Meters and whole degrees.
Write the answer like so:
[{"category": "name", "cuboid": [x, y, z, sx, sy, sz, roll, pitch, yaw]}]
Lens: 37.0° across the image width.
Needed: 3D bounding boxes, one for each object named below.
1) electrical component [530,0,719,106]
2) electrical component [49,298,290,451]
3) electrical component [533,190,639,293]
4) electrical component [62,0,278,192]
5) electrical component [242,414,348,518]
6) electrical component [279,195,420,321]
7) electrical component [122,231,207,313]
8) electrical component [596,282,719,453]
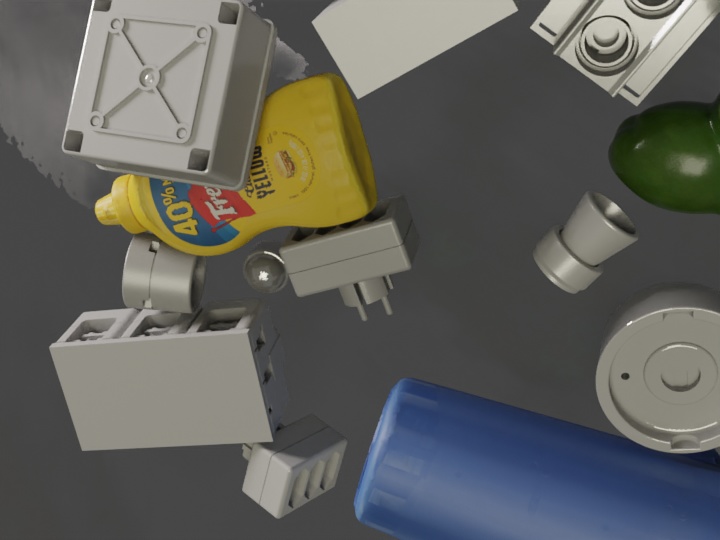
[{"category": "electrical component", "cuboid": [0.167, -0.167, 0.612, 0.079, 0.063, 0.121, 34, 119, -7]}, {"category": "electrical component", "cuboid": [-0.135, 0.075, 0.789, 0.150, 0.061, 0.089, -5, 113, 13]}, {"category": "electrical component", "cuboid": [0.146, -0.018, 0.699, 0.045, 0.045, 0.055, 38, 116, -7]}, {"category": "electrical component", "cuboid": [-0.117, -0.112, 0.668, 0.109, 0.056, 0.108, 10, 87, 20]}, {"category": "electrical component", "cuboid": [-0.062, 0.136, 0.805, 0.077, 0.066, 0.047, 31, 121, 29]}, {"category": "electrical component", "cuboid": [0.000, 0.000, 0.735, 0.083, 0.047, 0.075, -14, 111, 17]}, {"category": "electrical component", "cuboid": [-0.137, 0.003, 0.761, 0.047, 0.055, 0.055, 9, 116, 3]}, {"category": "electrical component", "cuboid": [0.211, 0.060, 0.713, 0.108, 0.060, 0.108, 4, 115, 9]}]
